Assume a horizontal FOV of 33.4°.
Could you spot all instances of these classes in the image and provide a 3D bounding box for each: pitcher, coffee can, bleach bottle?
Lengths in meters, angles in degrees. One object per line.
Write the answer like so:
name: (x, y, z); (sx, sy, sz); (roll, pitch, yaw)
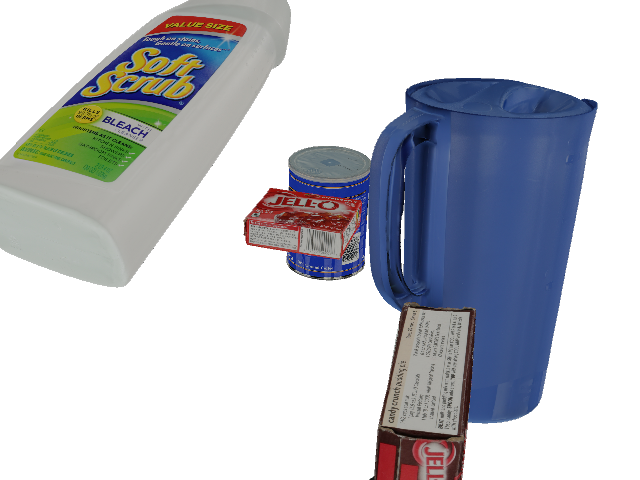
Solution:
pitcher: (0.112, 0.008, 0.780); (0.149, 0.243, 0.145); (5, 19, 8)
coffee can: (0.009, -0.035, 1.342); (0.103, 0.140, 0.103); (2, 27, -1)
bleach bottle: (-0.095, -0.089, 0.644); (0.103, 0.250, 0.068); (17, -36, 19)

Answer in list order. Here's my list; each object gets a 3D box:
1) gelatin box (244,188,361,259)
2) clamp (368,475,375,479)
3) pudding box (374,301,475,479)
gelatin box: (-0.015, -0.017, 0.944); (0.089, 0.030, 0.073); (9, 26, 13)
clamp: (-0.028, 0.204, 0.635); (0.210, 0.036, 0.164); (-5, 28, 2)
pudding box: (0.045, 0.091, 0.471); (0.039, 0.090, 0.113); (7, 25, 6)
